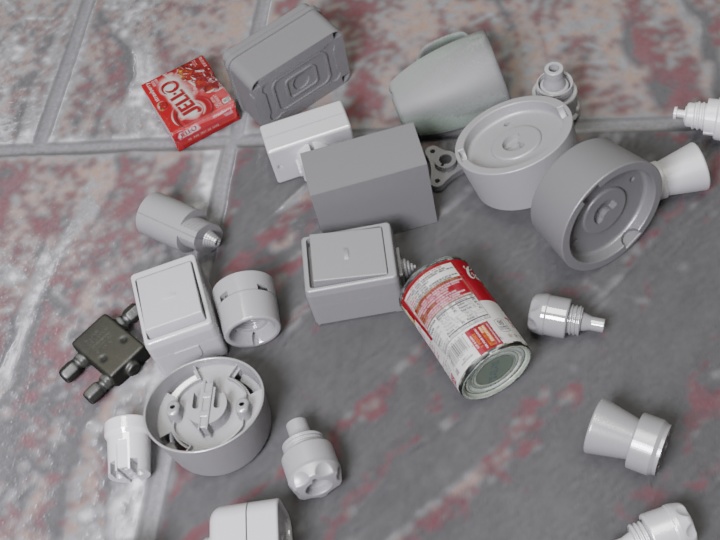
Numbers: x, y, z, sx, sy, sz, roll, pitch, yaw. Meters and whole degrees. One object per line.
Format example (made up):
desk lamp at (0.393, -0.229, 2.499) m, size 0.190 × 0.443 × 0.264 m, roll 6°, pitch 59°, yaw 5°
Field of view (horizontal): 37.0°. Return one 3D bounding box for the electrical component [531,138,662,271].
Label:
electrical component at (0.194, -0.060, 0.911) m, size 0.108 × 0.108 × 0.060 m, roll -33°, pitch 50°, yaw -12°

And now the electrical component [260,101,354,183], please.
electrical component at (-0.044, -0.109, 1.029) m, size 0.083 × 0.047 × 0.075 m, roll -18°, pitch 54°, yaw -1°

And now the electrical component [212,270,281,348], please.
electrical component at (-0.097, 0.035, 0.935) m, size 0.055 × 0.055 × 0.047 m, roll -16°, pitch 58°, yaw 0°

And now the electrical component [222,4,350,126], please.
electrical component at (-0.074, -0.205, 1.083) m, size 0.113 × 0.078 × 0.057 m, roll -35°, pitch 59°, yaw -13°

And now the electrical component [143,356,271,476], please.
electrical component at (-0.122, 0.117, 0.876) m, size 0.099 × 0.064 × 0.099 m, roll -5°, pitch 55°, yaw 8°

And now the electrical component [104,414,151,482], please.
electrical component at (-0.190, 0.147, 0.885) m, size 0.040 × 0.040 × 0.046 m, roll -10°, pitch 61°, yaw 5°

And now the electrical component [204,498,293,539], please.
electrical component at (-0.083, 0.223, 0.800) m, size 0.059 × 0.053 × 0.095 m, roll -9°, pitch 54°, yaw 5°

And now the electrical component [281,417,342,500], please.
electrical component at (-0.042, 0.146, 0.852) m, size 0.043 × 0.043 × 0.062 m, roll -21°, pitch 52°, yaw -3°

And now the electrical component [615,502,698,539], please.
electrical component at (0.209, 0.192, 0.774) m, size 0.061 × 0.035 × 0.035 m, roll -20°, pitch 54°, yaw 0°

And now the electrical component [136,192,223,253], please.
electrical component at (-0.165, -0.040, 1.007) m, size 0.081 × 0.043 × 0.043 m, roll 23°, pitch 63°, yaw 25°

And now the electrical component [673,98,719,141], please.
electrical component at (0.325, -0.138, 0.977) m, size 0.078 × 0.040 × 0.040 m, roll 10°, pitch 58°, yaw 18°

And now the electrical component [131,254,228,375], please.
electrical component at (-0.161, 0.032, 0.946) m, size 0.062 × 0.061 × 0.096 m, roll -19°, pitch 54°, yaw -2°

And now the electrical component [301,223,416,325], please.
electrical component at (0.000, 0.000, 0.935) m, size 0.096 × 0.061 × 0.061 m, roll -10°, pitch 54°, yaw 5°

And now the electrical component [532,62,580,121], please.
electrical component at (0.183, -0.168, 1.013) m, size 0.048 × 0.062 × 0.048 m, roll -5°, pitch 55°, yaw 8°

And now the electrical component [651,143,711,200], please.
electrical component at (0.270, -0.081, 0.949) m, size 0.065 × 0.044 × 0.044 m, roll -19°, pitch 54°, yaw 4°

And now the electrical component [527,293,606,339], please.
electrical component at (0.171, 0.040, 0.888) m, size 0.061 × 0.035 × 0.035 m, roll 11°, pitch 58°, yaw 16°

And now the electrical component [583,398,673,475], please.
electrical component at (0.203, 0.127, 0.814) m, size 0.055 × 0.045 × 0.045 m, roll 19°, pitch 61°, yaw 22°

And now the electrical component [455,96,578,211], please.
electrical component at (0.146, -0.100, 0.969) m, size 0.108 × 0.060 × 0.108 m, roll -17°, pitch 39°, yaw 15°
